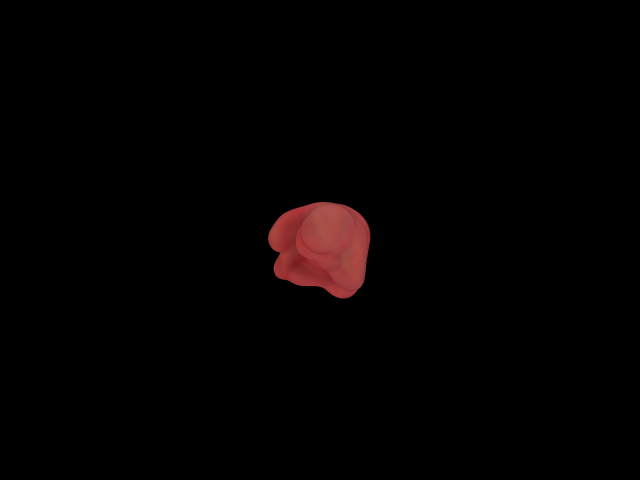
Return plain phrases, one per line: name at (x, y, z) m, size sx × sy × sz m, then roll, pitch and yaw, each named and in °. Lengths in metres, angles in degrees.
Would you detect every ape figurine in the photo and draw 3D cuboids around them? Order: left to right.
ape figurine at (0.004, 0.001, 0.400) m, size 0.076 × 0.092 × 0.077 m, roll -33°, pitch 73°, yaw -11°
